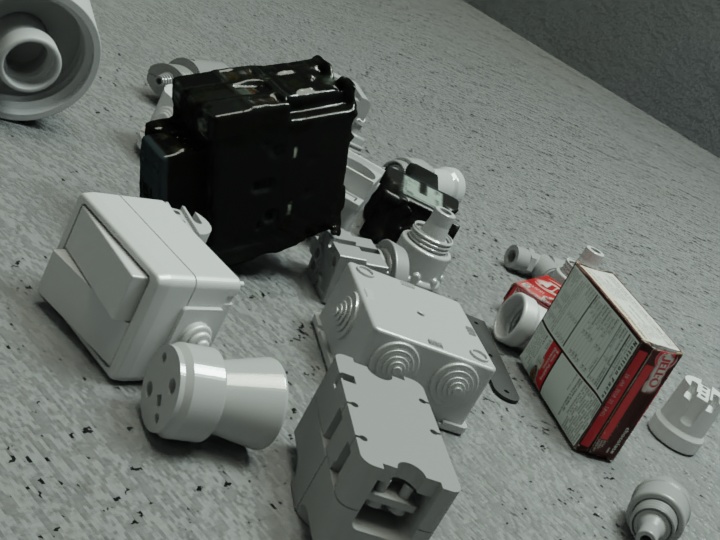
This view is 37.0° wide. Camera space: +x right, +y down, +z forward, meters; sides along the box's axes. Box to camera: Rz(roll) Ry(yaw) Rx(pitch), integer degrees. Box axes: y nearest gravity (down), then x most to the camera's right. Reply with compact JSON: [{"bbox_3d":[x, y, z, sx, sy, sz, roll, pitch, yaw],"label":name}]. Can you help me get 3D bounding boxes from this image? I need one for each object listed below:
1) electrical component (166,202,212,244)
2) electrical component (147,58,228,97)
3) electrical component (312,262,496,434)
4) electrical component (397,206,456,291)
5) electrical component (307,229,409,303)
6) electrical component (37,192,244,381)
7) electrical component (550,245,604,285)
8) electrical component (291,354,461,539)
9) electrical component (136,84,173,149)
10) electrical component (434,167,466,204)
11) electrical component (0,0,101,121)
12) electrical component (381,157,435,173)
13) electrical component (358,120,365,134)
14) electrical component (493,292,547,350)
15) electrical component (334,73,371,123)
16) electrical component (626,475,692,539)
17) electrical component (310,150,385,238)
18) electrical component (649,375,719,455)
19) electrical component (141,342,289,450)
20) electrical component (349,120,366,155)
[{"bbox_3d":[-0.109,-0.010,0.610,0.040,0.046,0.040,25,20,-10],"label":"electrical component"},{"bbox_3d":[-0.149,-0.162,0.932,0.043,0.043,0.081,36,21,20],"label":"electrical component"},{"bbox_3d":[0.026,0.045,0.651,0.100,0.048,0.099,20,21,-22],"label":"electrical component"},{"bbox_3d":[0.051,-0.018,0.819,0.048,0.062,0.048,25,20,-10],"label":"electrical component"},{"bbox_3d":[0.000,0.000,0.733,0.055,0.048,0.066,10,26,-24],"label":"electrical component"},{"bbox_3d":[-0.109,0.012,0.533,0.061,0.061,0.096,4,31,-49],"label":"electrical component"},{"bbox_3d":[0.189,0.009,0.936,0.043,0.062,0.043,25,20,-10],"label":"electrical component"},{"bbox_3d":[0.003,0.090,0.498,0.050,0.055,0.089,21,21,-19],"label":"electrical component"},{"bbox_3d":[-0.122,-0.099,0.804,0.080,0.051,0.080,25,20,-10],"label":"electrical component"},{"bbox_3d":[0.072,-0.080,1.035,0.046,0.040,0.040,0,34,-44],"label":"electrical component"},{"bbox_3d":[-0.226,-0.151,0.717,0.108,0.108,0.060,12,31,-38],"label":"electrical component"},{"bbox_3d":[0.037,-0.083,0.989,0.062,0.043,0.043,3,32,-49],"label":"electrical component"},{"bbox_3d":[-0.039,-0.134,1.001,0.080,0.051,0.080,25,20,-10],"label":"electrical component"},{"bbox_3d":[0.130,0.044,0.807,0.046,0.040,0.040,27,19,-20],"label":"electrical component"},{"bbox_3d":[-0.037,-0.121,0.914,0.050,0.089,0.055,20,21,-23],"label":"electrical component"},{"bbox_3d":[0.171,0.144,0.623,0.035,0.035,0.061,34,23,15],"label":"electrical component"},{"bbox_3d":[-0.017,-0.055,0.816,0.042,0.063,0.081,31,20,3],"label":"electrical component"},{"bbox_3d":[0.242,0.106,0.791,0.040,0.046,0.040,25,20,-10],"label":"electrical component"},{"bbox_3d":[-0.068,0.058,0.499,0.055,0.045,0.045,14,24,-34],"label":"electrical component"},{"bbox_3d":[-0.018,-0.086,0.880,0.040,0.078,0.040,27,5,-2],"label":"electrical component"}]
